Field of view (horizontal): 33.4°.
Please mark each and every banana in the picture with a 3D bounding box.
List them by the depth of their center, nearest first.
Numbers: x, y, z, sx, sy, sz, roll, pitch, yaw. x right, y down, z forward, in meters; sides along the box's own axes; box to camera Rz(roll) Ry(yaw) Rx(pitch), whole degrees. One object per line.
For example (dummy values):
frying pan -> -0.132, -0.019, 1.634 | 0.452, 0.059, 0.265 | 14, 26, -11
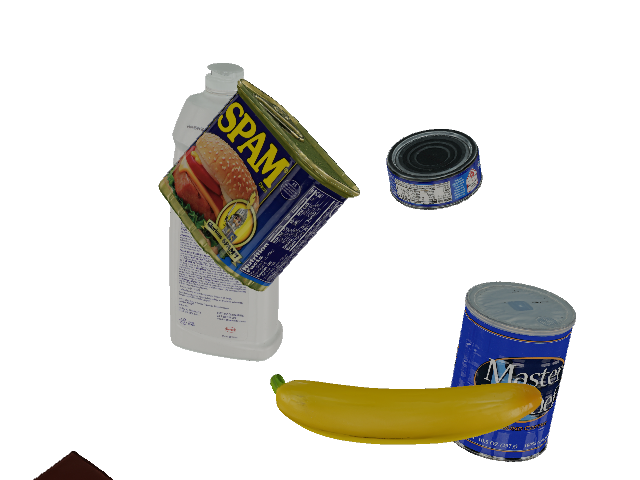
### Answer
banana -> 0.051, 0.113, 0.737 | 0.198, 0.037, 0.069 | 3, 29, 14

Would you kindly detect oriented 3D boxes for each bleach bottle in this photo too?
bleach bottle -> -0.077, -0.024, 0.911 | 0.102, 0.251, 0.068 | 8, 24, 9

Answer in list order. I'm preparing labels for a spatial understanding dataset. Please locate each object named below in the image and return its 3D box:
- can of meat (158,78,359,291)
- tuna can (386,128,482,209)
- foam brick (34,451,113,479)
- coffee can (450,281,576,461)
can of meat -> -0.040, -0.032, 0.637 | 0.057, 0.084, 0.102 | 27, 19, -51
tuna can -> 0.104, -0.067, 0.977 | 0.086, 0.034, 0.086 | -9, 37, 6
foam brick -> -0.097, 0.140, 0.456 | 0.078, 0.051, 0.052 | 26, 45, 33
coffee can -> 0.179, 0.123, 1.018 | 0.103, 0.140, 0.103 | 6, 22, -3
